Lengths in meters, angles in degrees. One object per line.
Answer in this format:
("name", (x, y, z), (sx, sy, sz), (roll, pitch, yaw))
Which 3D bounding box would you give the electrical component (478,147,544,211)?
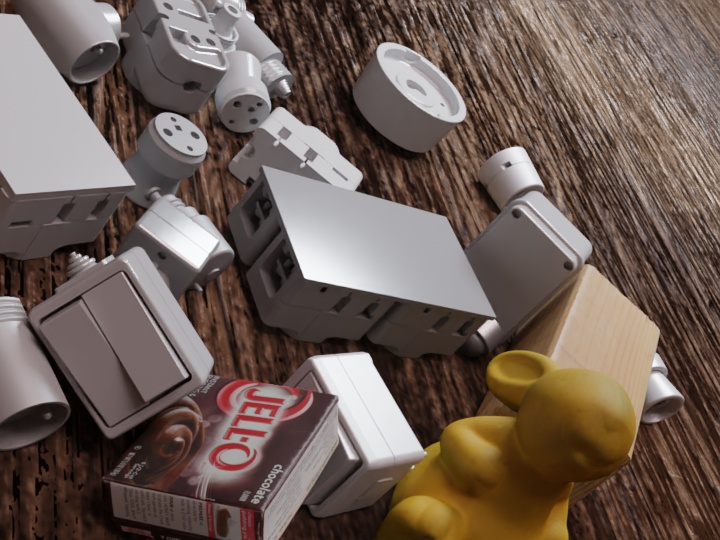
("electrical component", (0.155, -0.090, 1.097), (0.055, 0.055, 0.047), (2, 53, -47))

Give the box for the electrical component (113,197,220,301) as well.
("electrical component", (-0.131, 0.007, 0.644), (0.047, 0.065, 0.076), (38, 33, -8))

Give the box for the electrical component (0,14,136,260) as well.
("electrical component", (-0.222, -0.084, 0.657), (0.089, 0.061, 0.150), (-12, 60, -54))

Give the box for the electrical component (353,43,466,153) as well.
("electrical component", (0.043, -0.162, 1.052), (0.108, 0.060, 0.108), (29, 34, -21))

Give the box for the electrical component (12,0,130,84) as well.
("electrical component", (-0.208, -0.183, 0.810), (0.077, 0.044, 0.079), (51, 32, 14))

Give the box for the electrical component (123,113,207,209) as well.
("electrical component", (-0.138, -0.075, 0.747), (0.045, 0.055, 0.045), (29, 34, -21))

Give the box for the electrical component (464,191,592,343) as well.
("electrical component", (0.127, -0.001, 0.898), (0.078, 0.113, 0.057), (46, 28, 6))

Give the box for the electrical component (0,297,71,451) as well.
("electrical component", (-0.185, 0.047, 0.555), (0.043, 0.043, 0.081), (-2, 52, -49))

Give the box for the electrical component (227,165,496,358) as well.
("electrical component", (0.000, 0.000, 0.804), (0.186, 0.060, 0.105), (13, 42, -40))

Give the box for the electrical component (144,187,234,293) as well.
("electrical component", (-0.118, -0.023, 0.720), (0.078, 0.040, 0.040), (51, 32, 15))

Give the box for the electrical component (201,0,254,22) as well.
("electrical component", (-0.124, -0.236, 0.973), (0.062, 0.048, 0.048), (20, 37, -44))

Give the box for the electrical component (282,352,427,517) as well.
("electrical component", (-0.017, 0.096, 0.666), (0.061, 0.061, 0.096), (0, 51, -48))

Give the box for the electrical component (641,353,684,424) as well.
("electrical component", (0.265, 0.106, 0.986), (0.045, 0.045, 0.055), (15, 40, -38))

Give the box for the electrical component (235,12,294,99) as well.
("electrical component", (-0.090, -0.182, 0.943), (0.081, 0.043, 0.043), (48, 31, 9))

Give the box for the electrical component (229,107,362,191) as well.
("electrical component", (-0.049, -0.080, 0.857), (0.089, 0.050, 0.055), (39, 31, -7))

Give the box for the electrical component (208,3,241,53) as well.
("electrical component", (-0.123, -0.196, 0.905), (0.043, 0.062, 0.043), (29, 34, -22))

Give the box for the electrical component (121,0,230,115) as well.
("electrical component", (-0.149, -0.171, 0.848), (0.054, 0.059, 0.095), (10, 44, -42))

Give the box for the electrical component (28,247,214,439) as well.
("electrical component", (-0.130, 0.033, 0.576), (0.096, 0.062, 0.061), (59, 2, -7))

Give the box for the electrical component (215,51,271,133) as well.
("electrical component", (-0.099, -0.147, 0.889), (0.045, 0.045, 0.055), (18, 40, -35))
